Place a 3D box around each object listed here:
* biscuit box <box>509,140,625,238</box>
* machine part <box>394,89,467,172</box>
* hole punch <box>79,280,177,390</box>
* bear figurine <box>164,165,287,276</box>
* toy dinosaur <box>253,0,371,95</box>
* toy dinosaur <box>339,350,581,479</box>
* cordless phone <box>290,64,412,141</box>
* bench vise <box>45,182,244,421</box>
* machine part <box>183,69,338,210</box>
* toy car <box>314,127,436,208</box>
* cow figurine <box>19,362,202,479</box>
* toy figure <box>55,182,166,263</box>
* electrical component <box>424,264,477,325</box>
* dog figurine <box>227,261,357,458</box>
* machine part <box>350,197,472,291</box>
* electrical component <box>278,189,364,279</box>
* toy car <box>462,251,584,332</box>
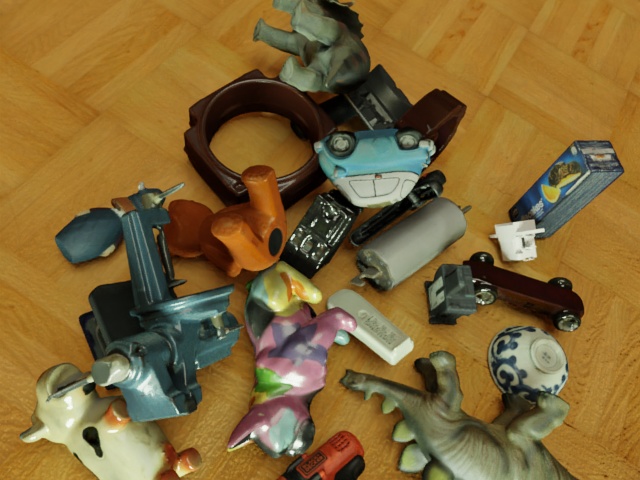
[{"bbox_3d":[0.377,-0.073,0.843,0.063,0.202,0.059,-3,62,-14],"label":"biscuit box"},{"bbox_3d":[0.153,-0.156,0.851,0.056,0.179,0.179,43,62,13],"label":"machine part"},{"bbox_3d":[-0.232,0.114,0.678,0.116,0.092,0.142,-11,62,-45],"label":"hole punch"},{"bbox_3d":[-0.144,-0.027,0.708,0.196,0.131,0.120,12,57,25],"label":"bear figurine"},{"bbox_3d":[0.016,-0.302,0.853,0.192,0.131,0.405,7,42,-29],"label":"toy dinosaur"},{"bbox_3d":[0.238,0.286,0.691,0.472,0.105,0.198,22,68,8],"label":"toy dinosaur"},{"bbox_3d":[0.055,-0.199,0.912,0.184,0.088,0.146,-30,75,-13],"label":"cordless phone"},{"bbox_3d":[-0.177,0.064,0.590,0.223,0.129,0.240,-9,84,-57],"label":"bench vise"},{"bbox_3d":[-0.089,-0.149,0.824,0.201,0.087,0.201,-37,76,-19],"label":"machine part"},{"bbox_3d":[0.075,-0.094,0.731,0.162,0.109,0.102,0,91,13],"label":"toy car"},{"bbox_3d":[-0.244,0.220,0.605,0.127,0.085,0.195,-38,93,14],"label":"cow figurine"},{"bbox_3d":[-0.284,-0.026,0.741,0.154,0.064,0.058,-36,36,-31],"label":"toy figure"},{"bbox_3d":[0.194,0.072,0.775,0.048,0.119,0.075,4,61,-12],"label":"electrical component"},{"bbox_3d":[-0.060,0.158,0.678,0.191,0.108,0.219,38,64,6],"label":"dog figurine"},{"bbox_3d":[0.141,0.004,0.820,0.243,0.079,0.079,-33,76,-25],"label":"machine part"},{"bbox_3d":[-0.002,-0.002,0.756,0.058,0.134,0.115,36,18,8],"label":"electrical component"},{"bbox_3d":[0.313,0.081,0.836,0.202,0.053,0.089,16,46,-4],"label":"toy car"}]
